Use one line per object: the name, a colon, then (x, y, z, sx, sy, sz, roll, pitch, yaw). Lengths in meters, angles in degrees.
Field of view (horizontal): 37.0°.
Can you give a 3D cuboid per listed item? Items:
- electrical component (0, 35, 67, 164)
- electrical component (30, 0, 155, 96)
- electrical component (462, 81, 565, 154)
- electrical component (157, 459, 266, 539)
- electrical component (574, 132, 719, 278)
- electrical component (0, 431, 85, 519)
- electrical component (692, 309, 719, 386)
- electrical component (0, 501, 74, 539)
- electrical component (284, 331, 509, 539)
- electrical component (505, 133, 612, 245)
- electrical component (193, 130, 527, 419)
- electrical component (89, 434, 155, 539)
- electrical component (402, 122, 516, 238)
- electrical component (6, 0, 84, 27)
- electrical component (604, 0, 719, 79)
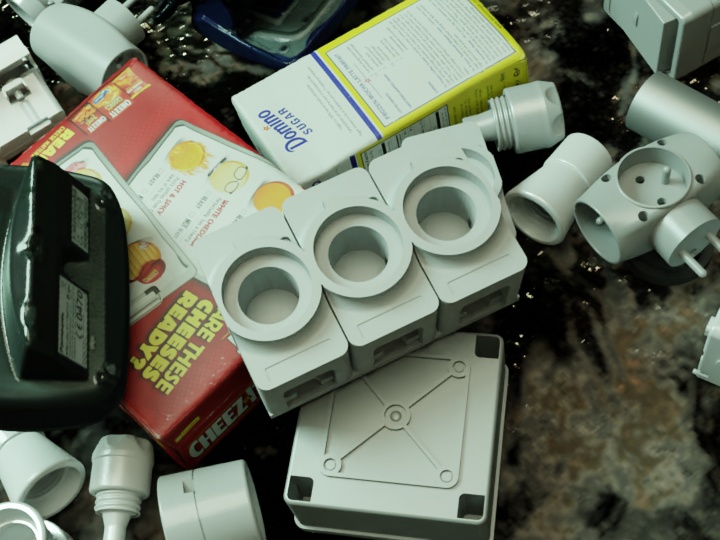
electrical component: (-0.265, -0.096, 0.730, 0.121, 0.079, 0.063, -33, 90, -10)
electrical component: (-0.181, -0.166, 0.771, 0.077, 0.044, 0.079, 34, 71, 24)
electrical component: (0.097, -0.095, 0.687, 0.062, 0.043, 0.043, -12, 60, 3)
electrical component: (-0.079, 0.133, 0.583, 0.047, 0.055, 0.055, -15, 60, -4)
electrical component: (0.177, -0.029, 0.610, 0.077, 0.044, 0.079, -32, 61, -9)
electrical component: (-0.195, 0.108, 0.623, 0.044, 0.044, 0.065, -43, 59, -15)
electrical component: (0.233, 0.020, 0.591, 0.061, 0.061, 0.096, 24, 67, 21)
electrical component: (-0.182, 0.155, 0.585, 0.045, 0.055, 0.045, -4, 61, 7)
electrical component: (0.022, 0.089, 0.589, 0.109, 0.056, 0.108, 4, 62, 11)
electrical component: (0.125, -0.053, 0.661, 0.044, 0.044, 0.065, 33, 66, 24)
electrical component: (0.000, 0.000, 0.564, 0.150, 0.061, 0.089, -25, 69, -8)
electrical component: (-0.136, 0.126, 0.606, 0.035, 0.035, 0.061, -3, 64, 8)
electrical component: (0.060, -0.040, 0.655, 0.050, 0.055, 0.089, -15, 60, 1)
electrical component: (-0.229, -0.207, 0.796, 0.048, 0.066, 0.055, 43, 81, -11)
electrical component: (0.200, -0.182, 0.709, 0.061, 0.061, 0.096, -30, 61, -8)
